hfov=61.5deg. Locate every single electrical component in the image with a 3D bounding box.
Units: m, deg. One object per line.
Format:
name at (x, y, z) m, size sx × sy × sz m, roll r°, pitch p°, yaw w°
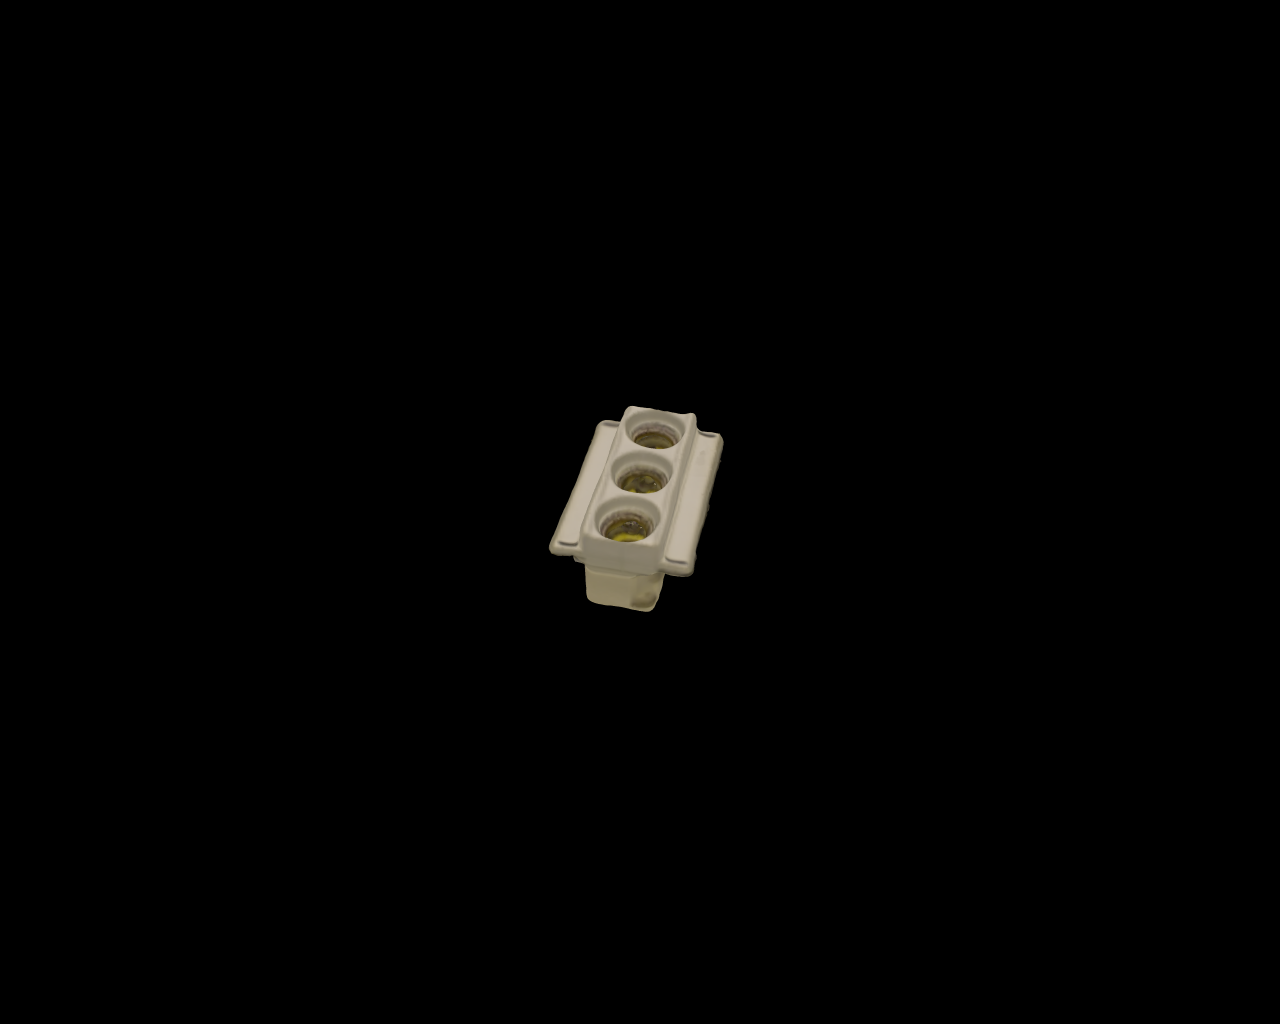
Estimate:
electrical component at (0.001, -0.003, 0.650) m, size 0.079 × 0.063 × 0.121 m, roll 8°, pitch 44°, yaw 9°
